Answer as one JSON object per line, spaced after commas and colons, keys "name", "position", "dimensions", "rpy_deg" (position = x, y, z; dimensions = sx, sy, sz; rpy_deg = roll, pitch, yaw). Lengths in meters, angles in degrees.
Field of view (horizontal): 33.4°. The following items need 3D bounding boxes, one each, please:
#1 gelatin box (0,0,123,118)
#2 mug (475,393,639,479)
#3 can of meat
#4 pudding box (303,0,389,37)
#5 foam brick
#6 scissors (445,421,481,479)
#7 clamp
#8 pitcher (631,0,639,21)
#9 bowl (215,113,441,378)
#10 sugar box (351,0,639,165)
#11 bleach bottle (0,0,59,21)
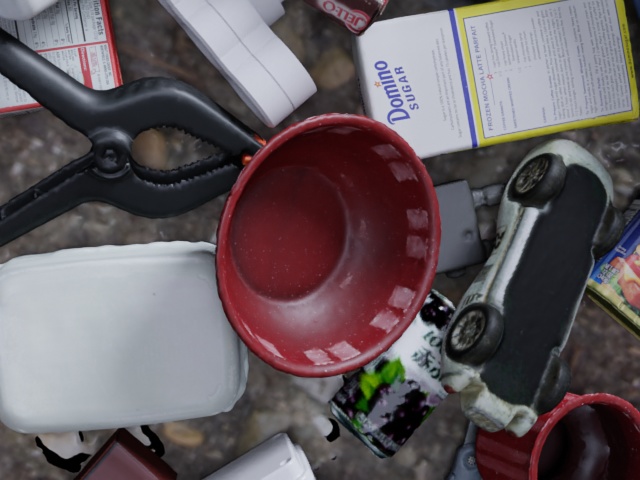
{"name": "gelatin box", "position": [-0.174, -0.120, 0.679], "dimensions": [0.089, 0.030, 0.073], "rpy_deg": [-10, 92, -7]}
{"name": "mug", "position": [0.163, 0.144, 0.691], "dimensions": [0.117, 0.082, 0.093], "rpy_deg": [26, 82, -20]}
{"name": "can of meat", "position": [0.232, 0.025, 0.712], "dimensions": [0.102, 0.057, 0.084], "rpy_deg": [39, 90, -6]}
{"name": "pudding box", "position": [0.002, -0.193, 0.670], "dimensions": [0.113, 0.039, 0.090], "rpy_deg": [34, 54, -8]}
{"name": "foam brick", "position": [-0.135, 0.168, 0.683], "dimensions": [0.051, 0.053, 0.078], "rpy_deg": [41, 89, -5]}
{"name": "scissors", "position": [0.082, 0.156, 0.722], "dimensions": [0.096, 0.016, 0.202], "rpy_deg": [-1, 92, -6]}
{"name": "clamp", "position": [-0.136, -0.067, 0.661], "dimensions": [0.210, 0.036, 0.164], "rpy_deg": [-4, 120, -9]}
{"name": "pitcher", "position": [0.268, -0.167, 0.680], "dimensions": [0.149, 0.145, 0.243], "rpy_deg": [-20, 98, 8]}
{"name": "bowl", "position": [-0.004, 0.001, 0.659], "dimensions": [0.161, 0.055, 0.162], "rpy_deg": [-7, 103, -32]}
{"name": "sugar box", "position": [0.114, -0.108, 0.701], "dimensions": [0.176, 0.048, 0.093], "rpy_deg": [-10, 93, -1]}
{"name": "bleach bottle", "position": [-0.109, -0.235, 0.630], "dimensions": [0.250, 0.068, 0.102], "rpy_deg": [-43, 128, -25]}
